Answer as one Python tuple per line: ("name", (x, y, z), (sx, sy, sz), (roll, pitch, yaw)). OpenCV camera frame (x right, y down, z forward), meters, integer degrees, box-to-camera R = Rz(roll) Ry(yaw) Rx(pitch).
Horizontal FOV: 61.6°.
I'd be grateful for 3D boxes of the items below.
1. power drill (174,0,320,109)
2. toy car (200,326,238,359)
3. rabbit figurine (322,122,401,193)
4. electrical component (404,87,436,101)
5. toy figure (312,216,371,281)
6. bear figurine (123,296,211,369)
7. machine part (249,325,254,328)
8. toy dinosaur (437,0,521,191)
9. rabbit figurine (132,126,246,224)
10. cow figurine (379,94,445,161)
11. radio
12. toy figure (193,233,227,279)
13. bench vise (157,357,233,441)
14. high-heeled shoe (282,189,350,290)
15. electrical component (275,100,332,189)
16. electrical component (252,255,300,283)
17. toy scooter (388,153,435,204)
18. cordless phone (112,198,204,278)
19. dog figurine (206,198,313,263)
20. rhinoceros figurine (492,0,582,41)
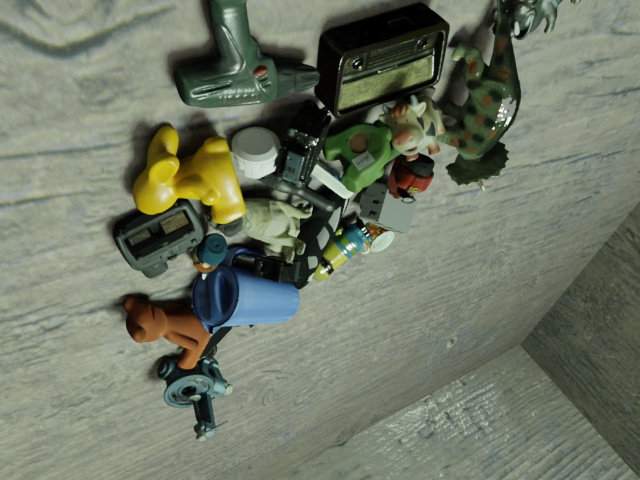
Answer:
("power drill", (-0.095, -0.282, 0.757), (0.232, 0.086, 0.207), (-20, 153, -21))
("toy car", (-0.253, 0.218, 1.280), (0.201, 0.056, 0.073), (-48, 153, 20))
("rabbit figurine", (0.088, -0.169, 1.076), (0.159, 0.121, 0.170), (-42, 167, -5))
("electrical component", (0.203, -0.292, 1.079), (0.063, 0.021, 0.094), (-7, 137, -40))
("toy figure", (0.038, 0.021, 1.272), (0.180, 0.082, 0.089), (-37, 179, 6))
("bear figurine", (-0.326, 0.190, 1.110), (0.195, 0.120, 0.132), (8, 131, -47))
("machine part", (-0.140, 0.181, 1.360), (0.139, 0.039, 0.084), (-1, 126, -41))
("toy dinosaur", (0.329, -0.260, 1.069), (0.131, 0.192, 0.404), (-36, 155, -33))
("rabbit figurine", (-0.217, -0.091, 0.852), (0.173, 0.122, 0.162), (-15, 144, 0))
("cow figurine", (0.174, -0.215, 0.988), (0.086, 0.195, 0.127), (-13, 115, 27))
("radio", (0.107, -0.306, 0.916), (0.230, 0.073, 0.131), (-24, 147, -20))
("toy figure", (-0.216, 0.029, 1.039), (0.064, 0.058, 0.154), (-37, 179, -29))
("bench vise", (-0.291, 0.385, 1.306), (0.129, 0.241, 0.223), (-35, 133, 5))
("high-heeled shoe", (-0.002, -0.004, 1.202), (0.145, 0.086, 0.248), (-32, 148, -35))
("electrical component", (-0.030, -0.158, 0.928), (0.134, 0.058, 0.114), (-66, 175, -46))
("electrical component", (-0.080, 0.061, 1.141), (0.119, 0.075, 0.047), (1, 99, -58))
("toy scooter", (0.185, -0.131, 1.132), (0.075, 0.184, 0.135), (14, 117, -7))
("cordless phone", (-0.278, 0.012, 0.977), (0.147, 0.089, 0.184), (-29, 159, -15))
("dog figurine", (-0.129, -0.037, 1.051), (0.190, 0.121, 0.172), (13, 162, -15))
("rhinoceros figurine", (0.419, -0.452, 1.031), (0.190, 0.073, 0.112), (-42, 150, 8))
